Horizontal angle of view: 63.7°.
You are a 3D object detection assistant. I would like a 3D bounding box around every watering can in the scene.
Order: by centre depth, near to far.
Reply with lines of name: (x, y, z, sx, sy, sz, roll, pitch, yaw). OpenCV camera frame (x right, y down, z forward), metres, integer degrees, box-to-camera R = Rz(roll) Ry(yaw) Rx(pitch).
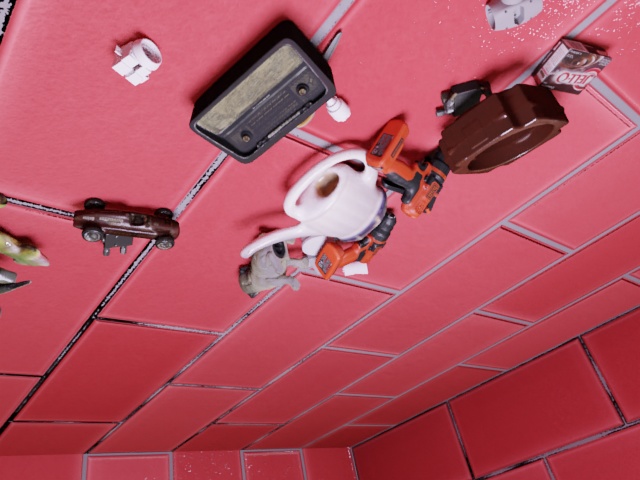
watering can: (0.003, -0.056, 1.104, 0.343, 0.106, 0.222, -44, 136, 21)

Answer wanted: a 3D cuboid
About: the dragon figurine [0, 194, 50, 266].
dragon figurine: (-0.721, 0.000, 0.946, 0.409, 0.125, 0.238, 9, 148, -30)
